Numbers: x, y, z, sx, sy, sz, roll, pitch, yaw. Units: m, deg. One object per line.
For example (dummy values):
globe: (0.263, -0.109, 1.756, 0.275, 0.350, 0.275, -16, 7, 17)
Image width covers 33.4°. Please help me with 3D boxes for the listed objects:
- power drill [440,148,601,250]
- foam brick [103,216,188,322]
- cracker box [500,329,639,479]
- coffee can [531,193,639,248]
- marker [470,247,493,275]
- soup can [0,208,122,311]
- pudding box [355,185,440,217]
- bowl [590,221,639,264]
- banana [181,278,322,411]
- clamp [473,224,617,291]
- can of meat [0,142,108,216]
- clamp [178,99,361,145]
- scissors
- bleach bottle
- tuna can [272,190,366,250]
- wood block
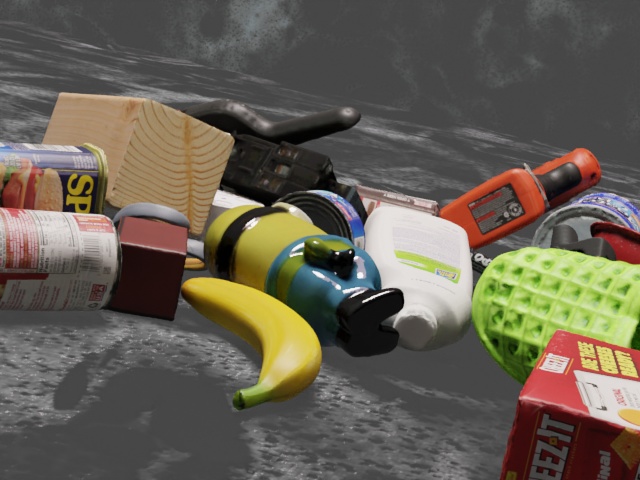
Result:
power drill: (0.194, -0.035, 1.129, 0.185, 0.057, 0.187, -31, -5, 28)
foam brick: (-0.126, 0.020, 0.775, 0.051, 0.053, 0.078, 10, 14, -9)
cracker box: (0.217, 0.124, 0.583, 0.214, 0.072, 0.164, 15, 12, 17)
coffee can: (0.276, 0.009, 1.076, 0.103, 0.103, 0.140, 16, 13, 19)
marker: (0.158, 0.025, 1.013, 0.121, 0.020, 0.020, 28, 9, -12)
soup can: (-0.191, 0.013, 0.708, 0.102, 0.068, 0.069, 4, 15, -34)
pudding box: (0.081, -0.023, 1.126, 0.090, 0.039, 0.113, 13, -7, 10)
bowl: (0.285, 0.053, 0.912, 0.162, 0.055, 0.162, 37, -4, 3)
banana: (-0.042, 0.061, 0.704, 0.069, 0.037, 0.198, 10, 12, -20)
clamp: (0.199, 0.021, 0.880, 0.039, 0.120, 0.172, 52, -18, -12)
can of meat: (-0.206, -0.020, 0.768, 0.083, 0.102, 0.058, 0, 16, -34)
clamp: (-0.057, -0.083, 1.094, 0.210, 0.164, 0.036, 14, 44, 17)
scissors: (-0.183, -0.014, 0.852, 0.202, 0.016, 0.096, 13, -28, 2)
bleach bottle: (0.074, 0.035, 0.874, 0.102, 0.068, 0.250, 13, 15, 4)
tuna can: (-0.006, 0.001, 0.891, 0.086, 0.086, 0.033, 17, 12, 22)
wood block: (-0.172, -0.072, 0.945, 0.090, 0.091, 0.206, 21, -4, -33)
